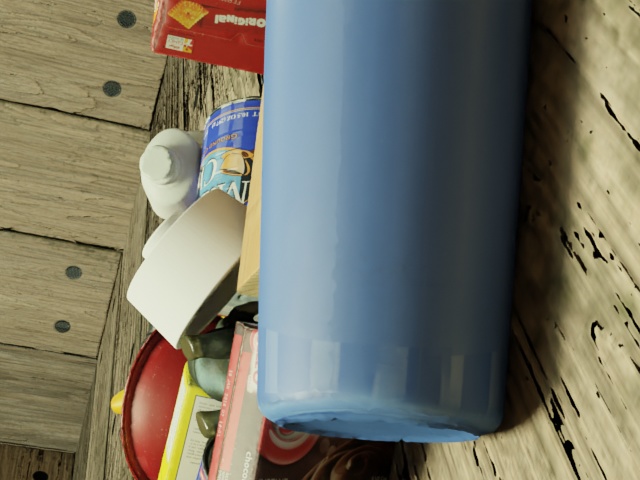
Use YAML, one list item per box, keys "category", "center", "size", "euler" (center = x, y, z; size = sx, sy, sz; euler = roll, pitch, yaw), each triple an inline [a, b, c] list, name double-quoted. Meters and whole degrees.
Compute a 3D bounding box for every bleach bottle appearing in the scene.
- category: "bleach bottle"
  center: [-0.106, -0.062, 0.974]
  size: [0.250, 0.068, 0.102]
  euler: [18, -104, -78]

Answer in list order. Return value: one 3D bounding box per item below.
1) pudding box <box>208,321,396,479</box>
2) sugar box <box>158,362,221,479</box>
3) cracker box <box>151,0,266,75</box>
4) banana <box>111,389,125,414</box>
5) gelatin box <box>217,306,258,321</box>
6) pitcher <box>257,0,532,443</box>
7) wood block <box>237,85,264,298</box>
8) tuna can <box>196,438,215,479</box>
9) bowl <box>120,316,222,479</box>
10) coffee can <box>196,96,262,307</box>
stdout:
- category: "pudding box"
  center: [-0.003, 0.094, 0.565]
  size: [0.039, 0.113, 0.090]
  euler: [9, 87, 40]
- category: "sugar box"
  center: [-0.077, 0.185, 0.819]
  size: [0.048, 0.093, 0.176]
  euler: [-110, 34, -66]
- category: "cracker box"
  center: [-0.046, -0.203, 0.852]
  size: [0.214, 0.164, 0.072]
  euler: [-102, 24, -58]
- category: "banana"
  center: [-0.116, 0.106, 1.020]
  size: [0.198, 0.070, 0.037]
  euler: [-50, -28, 0]
- category: "gelatin box"
  center: [-0.067, 0.031, 0.906]
  size: [0.073, 0.089, 0.030]
  euler: [-93, 21, -45]
- category: "pitcher"
  center: [0.033, -0.030, 0.505]
  size: [0.145, 0.149, 0.243]
  euler: [-10, 70, 42]
- category: "wood block"
  center: [0.011, -0.067, 0.672]
  size: [0.091, 0.090, 0.206]
  euler: [137, 142, -66]
- category: "tuna can"
  center: [-0.039, 0.161, 0.703]
  size: [0.086, 0.086, 0.034]
  euler: [-101, 24, -57]
- category: "bowl"
  center: [-0.090, 0.139, 0.881]
  size: [0.055, 0.161, 0.162]
  euler: [4, 81, 33]
- category: "coffee can"
  center: [-0.049, -0.028, 0.853]
  size: [0.103, 0.102, 0.140]
  euler: [123, 154, -57]
